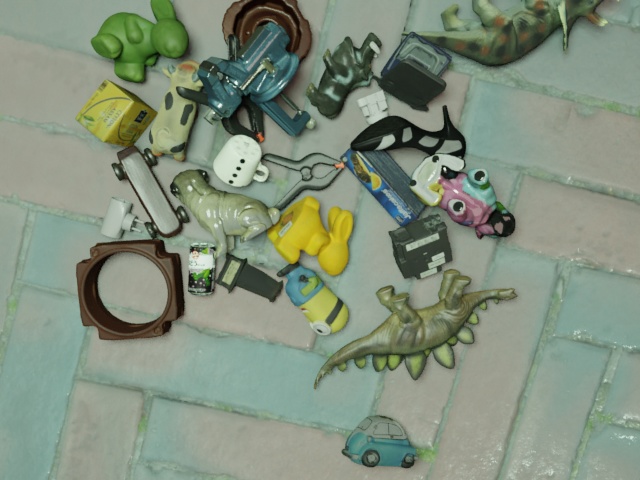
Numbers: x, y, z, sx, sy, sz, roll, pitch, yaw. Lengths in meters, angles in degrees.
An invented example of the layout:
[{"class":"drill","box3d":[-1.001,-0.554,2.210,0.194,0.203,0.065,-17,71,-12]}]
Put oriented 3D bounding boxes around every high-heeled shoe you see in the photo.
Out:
[{"class":"high-heeled shoe","box3d":[0.185,-0.182,1.103,0.249,0.086,0.145,-20,121,-8]}]

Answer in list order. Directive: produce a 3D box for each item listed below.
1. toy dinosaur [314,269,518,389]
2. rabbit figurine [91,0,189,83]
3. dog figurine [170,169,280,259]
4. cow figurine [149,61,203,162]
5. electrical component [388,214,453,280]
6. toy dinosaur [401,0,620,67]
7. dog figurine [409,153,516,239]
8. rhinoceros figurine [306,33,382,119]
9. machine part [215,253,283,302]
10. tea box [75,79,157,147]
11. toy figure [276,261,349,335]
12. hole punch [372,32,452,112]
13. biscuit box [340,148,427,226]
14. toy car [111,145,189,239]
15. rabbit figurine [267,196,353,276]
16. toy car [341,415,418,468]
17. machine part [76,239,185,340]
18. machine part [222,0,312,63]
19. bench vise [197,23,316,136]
[{"class":"toy dinosaur","box3d":[0.193,0.194,1.149,0.472,0.105,0.198,-17,101,4]},{"class":"rabbit figurine","box3d":[-0.321,-0.387,1.044,0.170,0.121,0.159,7,60,21]},{"class":"dog figurine","box3d":[-0.193,-0.080,1.091,0.172,0.121,0.190,-29,94,-3]},{"class":"cow figurine","box3d":[-0.280,-0.263,1.058,0.085,0.127,0.195,18,82,-8]},{"class":"electrical component","box3d":[0.212,0.021,1.126,0.115,0.058,0.134,-19,133,1]},{"class":"toy dinosaur","box3d":[0.382,-0.425,1.082,0.405,0.131,0.192,-26,96,7]},{"class":"dog figurine","box3d":[0.302,-0.077,1.105,0.192,0.219,0.108,33,92,37]},{"class":"rhinoceros figurine","box3d":[0.051,-0.340,1.094,0.112,0.073,0.190,34,94,-4]},{"class":"machine part","box3d":[-0.149,0.087,1.153,0.139,0.039,0.084,22,87,-3]},{"class":"tea box","box3d":[-0.388,-0.239,1.038,0.068,0.169,0.098,40,95,-5]},{"class":"toy figure","box3d":[-0.013,0.121,1.141,0.089,0.082,0.180,-35,94,3]},{"class":"hole punch","box3d":[0.191,-0.338,1.082,0.142,0.116,0.092,23,68,-19]},{"class":"biscuit box","box3d":[0.136,-0.124,1.119,0.202,0.059,0.063,47,56,-6]},{"class":"toy car","box3d":[-0.352,-0.097,1.113,0.089,0.053,0.202,-31,96,-15]},{"class":"rabbit figurine","box3d":[-0.002,-0.003,1.126,0.173,0.122,0.162,43,84,-20]},{"class":"toy car","box3d":[0.133,0.437,1.175,0.162,0.109,0.103,7,78,-12]},{"class":"machine part","box3d":[-0.393,0.102,1.119,0.202,0.087,0.200,-3,96,-4]},{"class":"machine part","box3d":[-0.106,-0.414,1.087,0.179,0.056,0.179,0,98,-4]},{"class":"bench vise","box3d":[-0.103,-0.272,1.016,0.240,0.129,0.223,39,78,-37]}]
